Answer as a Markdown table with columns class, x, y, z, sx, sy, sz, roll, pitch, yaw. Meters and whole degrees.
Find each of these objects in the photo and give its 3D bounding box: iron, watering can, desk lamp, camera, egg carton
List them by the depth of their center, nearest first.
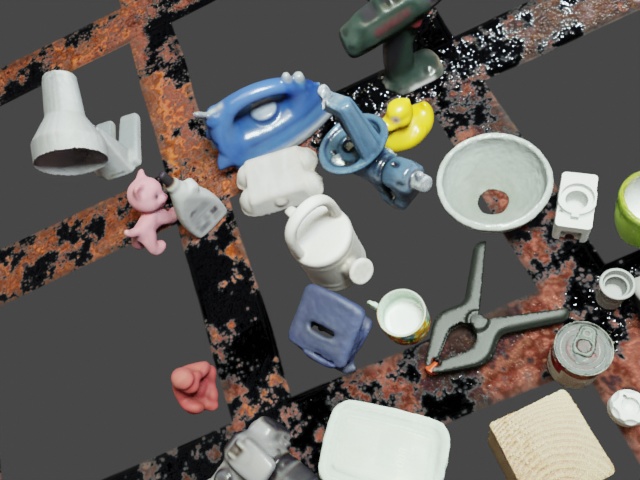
| class | x | y | z | sx | sy | sz | roll | pitch | yaw |
| --- | --- | --- | --- | --- | --- | --- | --- | --- | --- |
| camera | -0.073 | 0.332 | 0.774 | 0.136 | 0.101 | 0.143 | 32 | 78 | 26 |
| watering can | 0.009 | 0.001 | 0.847 | 0.172 | 0.194 | 0.101 | 17 | 72 | 22 |
| egg carton | -0.069 | -0.098 | 0.984 | 0.150 | 0.069 | 0.107 | -16 | 63 | 8 |
| iron | -0.093 | -0.233 | 1.011 | 0.258 | 0.142 | 0.118 | -27 | 62 | 3 |
| desk lamp | -0.428 | -0.193 | 1.046 | 0.118 | 0.214 | 0.203 | -15 | 63 | 9 |

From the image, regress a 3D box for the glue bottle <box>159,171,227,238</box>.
| class | x | y | z | sx | sy | sz | roll | pitch | yaw |
| --- | --- | --- | --- | --- | --- | --- | --- | --- | --- |
| glue bottle | -0.220 | -0.068 | 0.954 | 0.078 | 0.173 | 0.037 | -45 | 62 | -7 |

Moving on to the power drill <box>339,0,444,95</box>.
| class | x | y | z | sx | sy | sz | roll | pitch | yaw |
| --- | --- | --- | --- | --- | --- | --- | --- | --- | --- |
| power drill | 0.150 | -0.349 | 0.956 | 0.229 | 0.209 | 0.075 | -26 | 62 | 3 |

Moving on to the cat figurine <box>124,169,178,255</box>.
| class | x | y | z | sx | sy | sz | roll | pitch | yaw |
| --- | --- | --- | --- | --- | --- | --- | --- | --- | --- |
| cat figurine | -0.307 | -0.054 | 1.004 | 0.067 | 0.118 | 0.128 | 10 | 70 | 20 |

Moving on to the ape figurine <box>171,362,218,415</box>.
| class | x | y | z | sx | sy | sz | roll | pitch | yaw |
| --- | --- | --- | --- | --- | --- | --- | --- | --- | --- |
| ape figurine | -0.194 | 0.218 | 0.864 | 0.076 | 0.092 | 0.078 | 26 | 75 | 24 |

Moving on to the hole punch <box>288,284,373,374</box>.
| class | x | y | z | sx | sy | sz | roll | pitch | yaw |
| --- | --- | --- | --- | --- | --- | --- | --- | --- | --- |
| hole punch | 0.014 | 0.132 | 0.845 | 0.108 | 0.091 | 0.101 | 24 | 75 | 24 |

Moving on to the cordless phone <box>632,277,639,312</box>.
| class | x | y | z | sx | sy | sz | roll | pitch | yaw |
| --- | --- | --- | --- | --- | --- | --- | --- | --- | --- |
| cordless phone | 0.476 | 0.051 | 0.698 | 0.147 | 0.185 | 0.094 | -13 | 64 | 10 |

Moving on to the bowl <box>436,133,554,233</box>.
| class | x | y | z | sx | sy | sz | roll | pitch | yaw |
| --- | --- | --- | --- | --- | --- | --- | --- | --- | --- |
| bowl | 0.264 | -0.076 | 0.877 | 0.167 | 0.075 | 0.167 | -6 | 65 | 13 |

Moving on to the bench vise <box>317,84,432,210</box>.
| class | x | y | z | sx | sy | sz | roll | pitch | yaw |
| --- | --- | --- | --- | --- | --- | --- | --- | --- | --- |
| bench vise | 0.081 | -0.152 | 0.881 | 0.206 | 0.220 | 0.121 | 14 | 71 | 21 |

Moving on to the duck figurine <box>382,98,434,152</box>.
| class | x | y | z | sx | sy | sz | roll | pitch | yaw |
| --- | --- | --- | --- | --- | --- | --- | --- | --- | --- |
| duck figurine | 0.141 | -0.206 | 0.964 | 0.104 | 0.086 | 0.077 | -34 | 62 | -1 |
